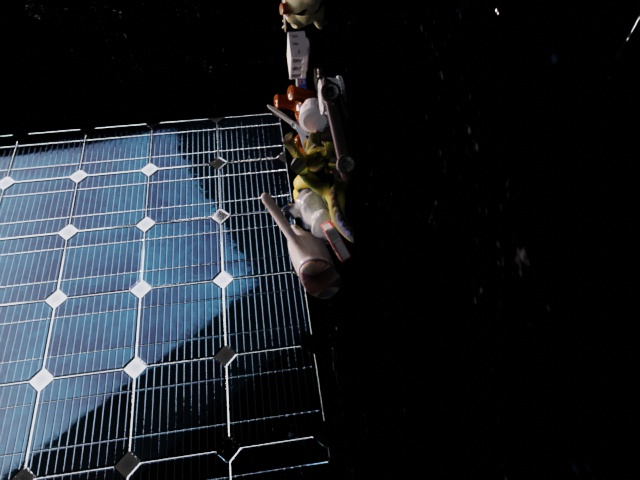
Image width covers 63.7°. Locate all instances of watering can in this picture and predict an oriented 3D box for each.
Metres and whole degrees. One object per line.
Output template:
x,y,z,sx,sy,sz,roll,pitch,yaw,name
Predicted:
-0.046,0.028,1.432,0.103,0.229,0.342,-36,-51,9,watering can

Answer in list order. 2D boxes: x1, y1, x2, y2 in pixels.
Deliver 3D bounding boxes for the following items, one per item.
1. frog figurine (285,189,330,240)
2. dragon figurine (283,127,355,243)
0.004,-0.068,1.344,0.124,0.135,0.160,-40,27,-22,frog figurine
0.026,-0.115,1.184,0.122,0.419,0.238,-21,-32,6,dragon figurine
